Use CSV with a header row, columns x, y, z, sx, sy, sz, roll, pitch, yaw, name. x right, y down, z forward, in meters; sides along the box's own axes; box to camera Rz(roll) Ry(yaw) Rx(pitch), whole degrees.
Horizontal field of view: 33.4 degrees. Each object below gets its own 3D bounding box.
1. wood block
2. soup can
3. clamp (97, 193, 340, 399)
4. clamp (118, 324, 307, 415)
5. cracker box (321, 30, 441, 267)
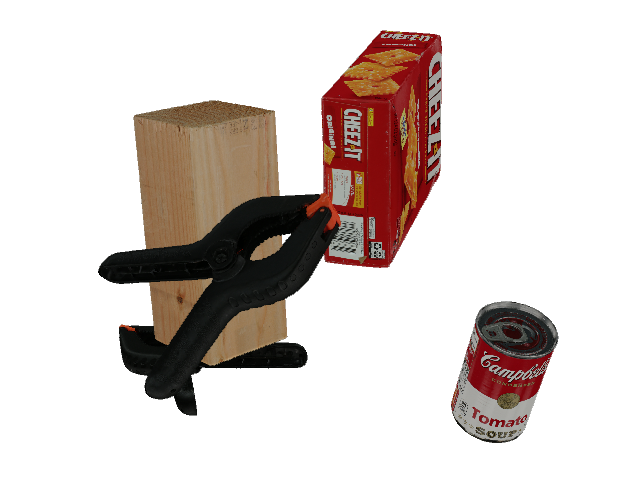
x,y,z,sx,sy,sz,roll,pitch,yaw,name
-0.094,-0.010,0.929,0.090,0.206,0.091,-18,24,-39,wood block
0.152,0.111,0.895,0.068,0.102,0.068,7,36,-5,soup can
-0.062,0.030,0.708,0.171,0.120,0.039,-25,-30,8,clamp
-0.142,0.123,1.088,0.210,0.036,0.164,9,18,34,clamp
0.064,-0.094,1.025,0.072,0.164,0.213,7,28,17,cracker box
